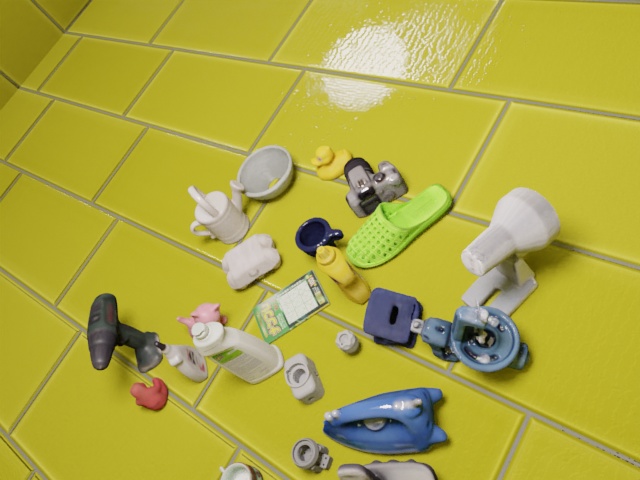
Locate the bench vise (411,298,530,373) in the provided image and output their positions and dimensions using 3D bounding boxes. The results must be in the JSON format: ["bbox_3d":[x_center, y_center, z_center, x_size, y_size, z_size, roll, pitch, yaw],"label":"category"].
[{"bbox_3d":[0.255,0.175,1.029,0.207,0.220,0.121,-11,57,23],"label":"bench vise"}]

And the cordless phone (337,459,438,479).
[{"bbox_3d":[0.118,0.417,0.976,0.147,0.186,0.094,-14,55,20],"label":"cordless phone"}]

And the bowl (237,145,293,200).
[{"bbox_3d":[-0.136,-0.169,1.546,0.167,0.075,0.167,-13,56,21],"label":"bowl"}]

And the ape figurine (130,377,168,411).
[{"bbox_3d":[-0.410,0.362,1.353,0.078,0.092,0.076,-36,51,4],"label":"ape figurine"}]

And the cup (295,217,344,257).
[{"bbox_3d":[0.012,0.005,1.346,0.117,0.095,0.091,-6,59,25],"label":"cup"}]

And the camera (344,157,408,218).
[{"bbox_3d":[0.116,-0.150,1.382,0.143,0.101,0.136,-30,52,9],"label":"camera"}]

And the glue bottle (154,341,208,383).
[{"bbox_3d":[-0.322,0.267,1.312,0.037,0.174,0.078,-32,51,7],"label":"glue bottle"}]

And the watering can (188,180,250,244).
[{"bbox_3d":[-0.269,-0.083,1.487,0.100,0.195,0.173,23,74,37],"label":"watering can"}]

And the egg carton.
[{"bbox_3d":[-0.172,0.055,1.430,0.150,0.070,0.107,-33,51,6],"label":"egg carton"}]

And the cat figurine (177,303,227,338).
[{"bbox_3d":[-0.282,0.191,1.374,0.127,0.118,0.067,-9,57,24],"label":"cat figurine"}]

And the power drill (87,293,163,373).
[{"bbox_3d":[-0.479,0.244,1.388,0.075,0.209,0.229,-33,51,6],"label":"power drill"}]

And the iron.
[{"bbox_3d":[0.097,0.331,1.068,0.257,0.142,0.118,-14,56,20],"label":"iron"}]

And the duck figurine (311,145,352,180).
[{"bbox_3d":[0.025,-0.211,1.478,0.104,0.086,0.077,-27,52,11],"label":"duck figurine"}]

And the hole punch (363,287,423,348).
[{"bbox_3d":[0.151,0.158,1.179,0.100,0.091,0.109,3,63,30],"label":"hole punch"}]

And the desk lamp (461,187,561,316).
[{"bbox_3d":[0.348,0.031,1.072,0.203,0.214,0.117,-47,51,-5],"label":"desk lamp"}]
